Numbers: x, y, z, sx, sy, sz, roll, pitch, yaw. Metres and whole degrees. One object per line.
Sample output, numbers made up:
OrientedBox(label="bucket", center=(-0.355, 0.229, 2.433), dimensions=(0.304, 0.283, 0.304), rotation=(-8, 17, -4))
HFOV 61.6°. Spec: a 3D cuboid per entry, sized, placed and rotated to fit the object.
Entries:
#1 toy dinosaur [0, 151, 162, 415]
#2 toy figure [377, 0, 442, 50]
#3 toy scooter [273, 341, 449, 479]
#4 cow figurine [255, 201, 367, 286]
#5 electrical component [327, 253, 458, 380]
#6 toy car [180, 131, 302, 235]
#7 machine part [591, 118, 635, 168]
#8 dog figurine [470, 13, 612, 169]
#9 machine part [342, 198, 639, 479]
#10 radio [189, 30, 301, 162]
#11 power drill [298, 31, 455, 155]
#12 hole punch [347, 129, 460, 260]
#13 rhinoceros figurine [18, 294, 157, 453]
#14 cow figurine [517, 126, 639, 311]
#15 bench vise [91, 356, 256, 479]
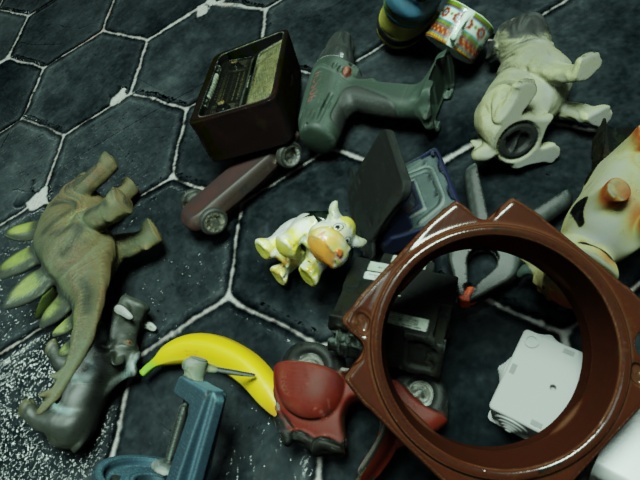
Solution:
OrientedBox(label="toy dinosaur", center=(-0.315, 0.016, 0.706), dimensions=(0.198, 0.105, 0.472), rotation=(-36, 37, -2))
OrientedBox(label="toy figure", center=(0.120, -0.322, 0.736), dimensions=(0.089, 0.180, 0.082), rotation=(-28, 94, 6))
OrientedBox(label="toy scooter", center=(0.026, 0.178, 0.521), dimensions=(0.184, 0.075, 0.135), rotation=(9, 60, 21))
OrientedBox(label="cow figurine", center=(0.000, 0.000, 0.606), dimensions=(0.098, 0.068, 0.167), rotation=(-39, 14, -26))
OrientedBox(label="electrical component", center=(0.079, 0.069, 0.550), dimensions=(0.115, 0.058, 0.134), rotation=(13, 34, 15))
OrientedBox(label="toy car", center=(-0.106, -0.082, 0.746), dimensions=(0.202, 0.053, 0.089), rotation=(-42, 37, -11))
OrientedBox(label="machine part", center=(0.369, -0.092, 0.580), dimensions=(0.139, 0.039, 0.084), rotation=(16, 72, 27))
OrientedBox(label="dog figurine", center=(0.234, -0.188, 0.667), dimensions=(0.172, 0.121, 0.191), rotation=(-23, 40, 3))
OrientedBox(label="machine part", center=(0.133, 0.084, 0.427), dimensions=(0.201, 0.087, 0.201), rotation=(43, 87, 12))
OrientedBox(label="radio", center=(-0.102, -0.213, 0.781), dimensions=(0.131, 0.073, 0.230), rotation=(-13, 39, 14))
OrientedBox(label="power drill", center=(0.076, -0.218, 0.745), dimensions=(0.208, 0.085, 0.232), rotation=(10, 59, 21))
OrientedBox(label="hole punch", center=(0.095, -0.050, 0.633), dimensions=(0.115, 0.092, 0.142), rotation=(-53, 38, 43))
OrientedBox(label="rhinoceros figurine", center=(-0.274, 0.155, 0.652), dimensions=(0.112, 0.073, 0.190), rotation=(10, 64, 27))
OrientedBox(label="cow figurine", center=(0.272, -0.010, 0.525), dimensions=(0.085, 0.127, 0.195), rotation=(38, 60, 8))
OrientedBox(label="bench vise", center=(-0.134, 0.236, 0.507), dimensions=(0.224, 0.128, 0.240), rotation=(8, 81, 46))
